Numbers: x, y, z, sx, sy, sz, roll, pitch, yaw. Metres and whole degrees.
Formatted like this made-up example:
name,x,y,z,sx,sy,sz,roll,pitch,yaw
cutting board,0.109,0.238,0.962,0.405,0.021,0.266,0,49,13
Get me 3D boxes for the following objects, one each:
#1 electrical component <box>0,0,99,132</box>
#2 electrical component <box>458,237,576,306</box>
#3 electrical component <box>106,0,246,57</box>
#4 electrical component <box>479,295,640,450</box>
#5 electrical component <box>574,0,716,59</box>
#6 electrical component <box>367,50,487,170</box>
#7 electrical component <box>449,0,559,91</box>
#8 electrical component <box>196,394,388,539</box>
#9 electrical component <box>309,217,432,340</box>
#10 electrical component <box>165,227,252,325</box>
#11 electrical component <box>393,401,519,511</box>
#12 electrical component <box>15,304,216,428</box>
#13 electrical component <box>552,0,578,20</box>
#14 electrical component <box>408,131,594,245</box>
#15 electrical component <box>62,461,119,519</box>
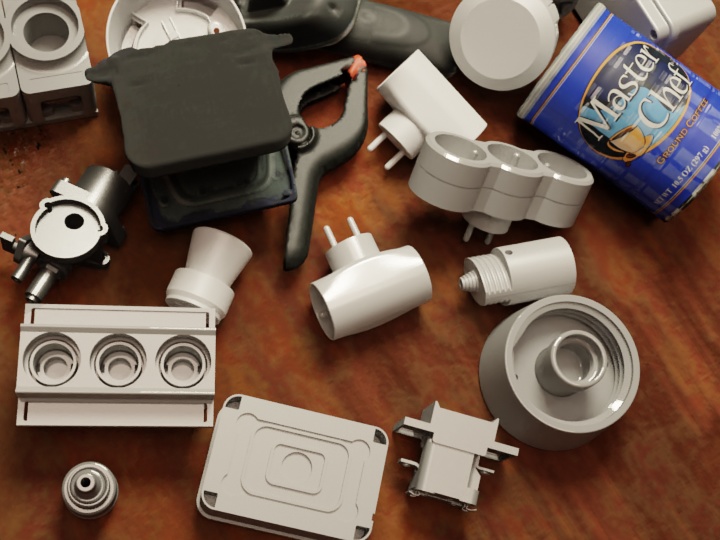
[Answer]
name,x,y,z,sx,sy,sz,roll,pitch,yaw
electrical component,-0.270,-0.148,0.757,0.150,0.061,0.089,-12,75,-14
electrical component,0.111,0.003,0.785,0.081,0.043,0.043,-10,74,-13
electrical component,-0.131,-0.159,0.781,0.099,0.064,0.099,1,81,-4
electrical component,0.145,0.069,0.760,0.108,0.060,0.108,3,72,-10
electrical component,0.218,-0.219,0.860,0.057,0.078,0.113,-25,78,-20
electrical component,0.041,-0.110,0.808,0.079,0.043,0.077,-44,97,-1
electrical component,0.112,-0.181,0.822,0.080,0.080,0.051,36,30,3
electrical component,-0.045,0.133,0.707,0.113,0.057,0.078,14,70,-5
electrical component,0.000,0.000,0.766,0.077,0.043,0.079,-21,77,-16
electrical component,-0.105,0.004,0.745,0.045,0.045,0.055,22,70,-2
electrical component,0.062,0.129,0.737,0.081,0.042,0.063,16,74,-4
electrical component,-0.158,0.066,0.706,0.121,0.063,0.078,2,72,-10
electrical component,0.142,-0.230,0.863,0.055,0.055,0.047,-6,70,-12
electrical component,0.099,-0.051,0.791,0.138,0.073,0.052,7,30,-25
electrical component,-0.172,0.138,0.680,0.035,0.061,0.035,3,72,-9
